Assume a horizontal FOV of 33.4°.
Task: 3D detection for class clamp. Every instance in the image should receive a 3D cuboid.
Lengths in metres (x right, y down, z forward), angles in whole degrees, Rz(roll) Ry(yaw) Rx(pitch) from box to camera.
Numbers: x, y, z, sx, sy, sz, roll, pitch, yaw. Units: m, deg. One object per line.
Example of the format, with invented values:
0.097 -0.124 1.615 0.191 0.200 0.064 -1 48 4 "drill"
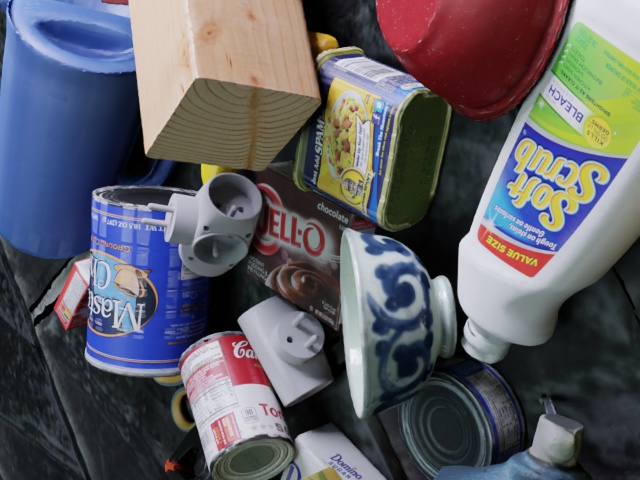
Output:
-0.085 0.202 0.911 0.172 0.039 0.120 -35 40 51 "clamp"

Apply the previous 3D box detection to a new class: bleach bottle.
0.141 -0.022 0.589 0.103 0.067 0.251 49 136 33 "bleach bottle"

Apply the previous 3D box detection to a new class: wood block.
-0.072 -0.162 0.724 0.091 0.090 0.206 -44 49 48 "wood block"

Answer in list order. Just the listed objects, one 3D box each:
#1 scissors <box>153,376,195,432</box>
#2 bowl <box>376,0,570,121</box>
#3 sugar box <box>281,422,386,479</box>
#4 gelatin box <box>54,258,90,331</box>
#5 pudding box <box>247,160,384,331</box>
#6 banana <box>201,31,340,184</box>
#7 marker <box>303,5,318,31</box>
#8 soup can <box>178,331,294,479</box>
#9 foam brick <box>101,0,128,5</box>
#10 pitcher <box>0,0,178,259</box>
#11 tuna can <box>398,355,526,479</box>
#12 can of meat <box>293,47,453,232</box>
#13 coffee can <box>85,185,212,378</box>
-0.090 0.125 0.936 0.202 0.016 0.096 -7 97 50 "scissors"
0.073 -0.148 0.591 0.162 0.055 0.162 -179 90 -69 "bowl"
-0.001 0.241 0.844 0.093 0.048 0.176 42 131 35 "sugar box"
-0.188 0.041 0.967 0.030 0.089 0.073 55 136 19 "gelatin box"
-0.005 0.001 0.782 0.114 0.039 0.090 28 121 42 "pudding box"
-0.043 -0.098 0.796 0.198 0.037 0.070 -51 54 42 "banana"
-0.045 -0.160 0.796 0.121 0.020 0.020 6 105 48 "marker"
-0.066 0.131 0.828 0.069 0.068 0.102 -63 37 38 "soup can"
-0.126 -0.211 0.831 0.053 0.078 0.051 18 115 48 "foam brick"
-0.212 -0.094 0.939 0.149 0.144 0.243 62 143 35 "pitcher"
0.092 0.122 0.709 0.086 0.033 0.086 18 114 45 "tuna can"
0.034 -0.066 0.704 0.084 0.057 0.102 31 123 39 "can of meat"
-0.140 0.032 0.887 0.103 0.102 0.140 17 107 46 "coffee can"
